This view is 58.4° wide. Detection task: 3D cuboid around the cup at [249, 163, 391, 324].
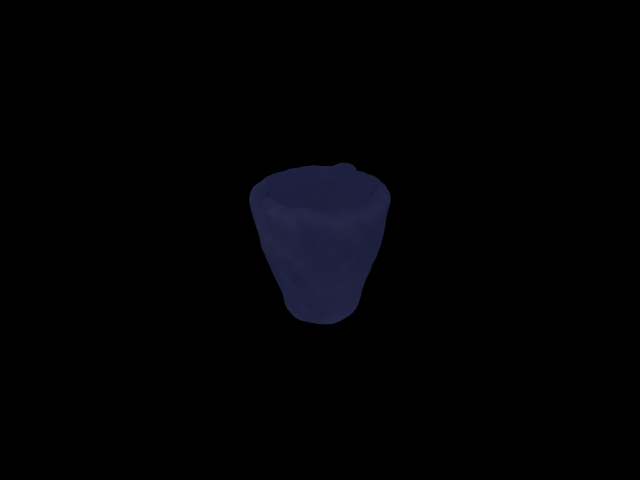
[{"bbox_3d":[0.004,0.001,0.400,0.091,0.095,0.118,7,27,14],"label":"cup"}]
